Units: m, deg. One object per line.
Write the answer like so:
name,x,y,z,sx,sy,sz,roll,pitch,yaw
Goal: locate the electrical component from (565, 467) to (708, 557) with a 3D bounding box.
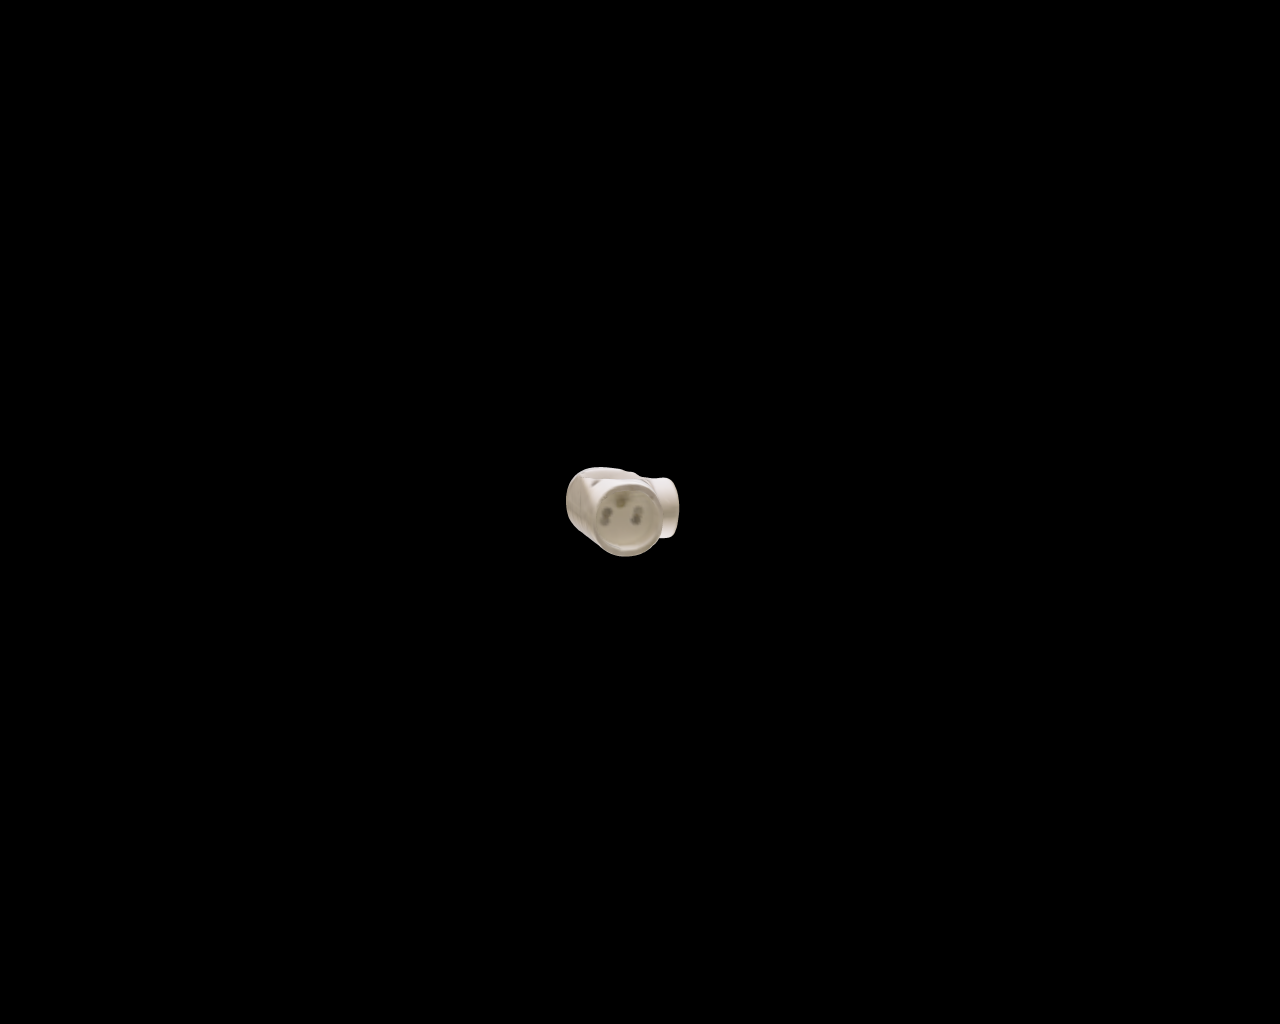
electrical component,0.001,-0.003,0.650,0.079,0.044,0.077,-3,10,-15
